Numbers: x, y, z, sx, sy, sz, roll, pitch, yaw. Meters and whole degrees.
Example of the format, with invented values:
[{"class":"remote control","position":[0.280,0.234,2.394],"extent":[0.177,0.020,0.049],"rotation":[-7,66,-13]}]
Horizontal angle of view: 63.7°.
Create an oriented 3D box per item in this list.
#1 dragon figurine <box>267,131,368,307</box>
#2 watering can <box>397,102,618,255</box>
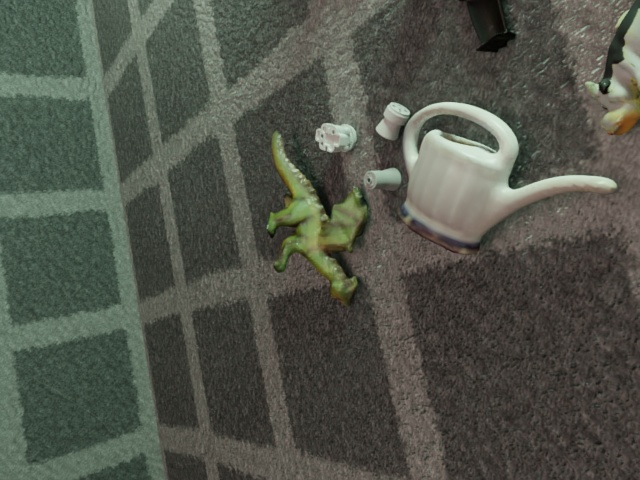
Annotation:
[{"class":"dragon figurine","position":[0.003,-0.056,1.114],"extent":[0.242,0.123,0.410],"rotation":[-8,90,34]},{"class":"watering can","position":[0.240,-0.075,0.781],"extent":[0.353,0.104,0.220],"rotation":[41,126,42]}]
